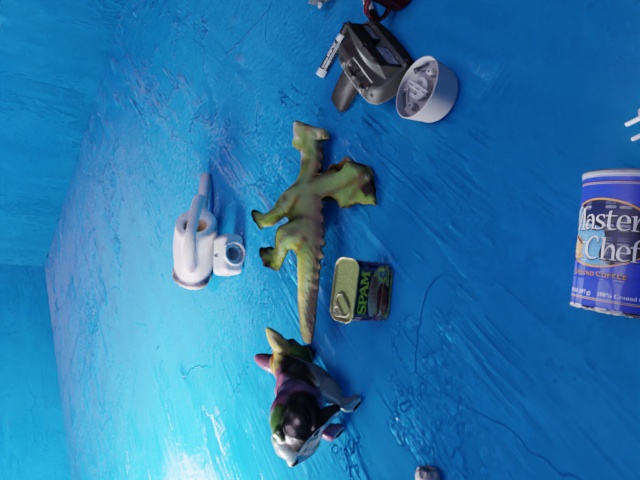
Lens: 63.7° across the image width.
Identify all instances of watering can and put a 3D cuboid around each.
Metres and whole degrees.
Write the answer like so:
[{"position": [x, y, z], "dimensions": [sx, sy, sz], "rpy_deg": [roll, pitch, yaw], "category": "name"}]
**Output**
[{"position": [-0.310, -0.022, 1.312], "dimensions": [0.355, 0.104, 0.220], "rpy_deg": [-98, 18, -60], "category": "watering can"}]

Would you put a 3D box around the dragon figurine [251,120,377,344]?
[{"position": [0.003, -0.047, 0.940], "dimensions": [0.239, 0.121, 0.418], "rpy_deg": [-39, 55, 31], "category": "dragon figurine"}]
